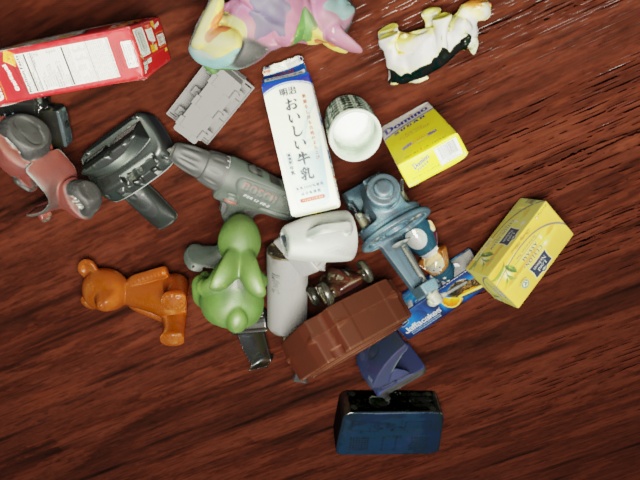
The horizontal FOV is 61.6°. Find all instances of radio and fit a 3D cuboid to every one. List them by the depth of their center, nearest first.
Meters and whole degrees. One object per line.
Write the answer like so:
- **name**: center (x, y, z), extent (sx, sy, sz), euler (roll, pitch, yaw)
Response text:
- **radio**: center (0.148, 0.396, 1.172), extent (0.230, 0.073, 0.131), euler (1, 118, -6)

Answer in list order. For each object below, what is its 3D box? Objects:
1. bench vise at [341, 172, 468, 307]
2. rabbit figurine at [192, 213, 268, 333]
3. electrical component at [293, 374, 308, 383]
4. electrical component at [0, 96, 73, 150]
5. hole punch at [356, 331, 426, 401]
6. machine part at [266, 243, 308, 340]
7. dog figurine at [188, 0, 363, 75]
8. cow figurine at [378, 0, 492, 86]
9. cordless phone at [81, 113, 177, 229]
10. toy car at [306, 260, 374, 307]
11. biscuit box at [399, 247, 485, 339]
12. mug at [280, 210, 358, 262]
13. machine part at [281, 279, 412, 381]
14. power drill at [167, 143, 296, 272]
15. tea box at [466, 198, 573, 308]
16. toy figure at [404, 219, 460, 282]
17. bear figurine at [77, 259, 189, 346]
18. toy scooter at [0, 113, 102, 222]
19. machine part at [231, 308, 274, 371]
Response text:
- **bench vise**: center (0.117, 0.003, 0.854), extent (0.129, 0.223, 0.240), euler (-26, 75, -17)
- **rabbit figurine**: center (-0.139, 0.046, 0.840), extent (0.121, 0.159, 0.170), euler (5, 106, -11)
- **electrical component**: center (-0.023, 0.228, 1.080), extent (0.075, 0.048, 0.119), euler (10, 118, -9)
- **electrical component**: center (-0.456, -0.175, 0.826), extent (0.134, 0.058, 0.114), euler (-2, 121, -2)
- **hole punch**: center (0.127, 0.228, 1.047), extent (0.116, 0.142, 0.092), euler (-32, 119, -2)
- **machine part**: center (-0.060, 0.089, 0.984), extent (0.079, 0.079, 0.242), euler (1, 120, -4)
- **dog figurine**: center (-0.053, -0.293, 0.753), extent (0.219, 0.109, 0.191), euler (22, 99, -19)
- **cow figurine**: center (0.175, -0.289, 0.796), extent (0.167, 0.068, 0.098), euler (-16, 124, 9)
- **cordless phone**: center (-0.278, -0.100, 0.878), extent (0.147, 0.089, 0.184), euler (-32, 128, 11)
- **toy car**: center (0.027, 0.070, 0.896), extent (0.089, 0.202, 0.053), euler (-26, 86, -10)
- **biscuit box**: center (0.224, 0.103, 1.020), extent (0.203, 0.059, 0.062), euler (-38, 114, 16)
- **mug**: center (-0.002, -0.002, 0.816), extent (0.107, 0.109, 0.080), euler (-8, 85, -18)
- **machine part**: center (0.047, 0.161, 0.947), extent (0.201, 0.087, 0.201), euler (-22, 162, -32)
- **power drill**: center (-0.163, -0.044, 0.896), extent (0.232, 0.086, 0.207), euler (14, 114, -24)
- **tea box**: center (0.350, 0.021, 0.944), extent (0.098, 0.068, 0.169), euler (40, 84, -22)
- **toy figure**: center (0.188, 0.015, 0.952), extent (0.154, 0.058, 0.064), euler (55, 142, -5)
- **bear figurine**: center (-0.333, 0.103, 0.949), extent (0.196, 0.132, 0.120), euler (6, 116, -14)
- **toy scooter**: center (-0.419, -0.091, 0.799), extent (0.135, 0.075, 0.183), euler (-29, 108, 39)
- **machine part**: center (-0.127, 0.196, 1.061), extent (0.084, 0.039, 0.138), euler (-8, 118, 1)
